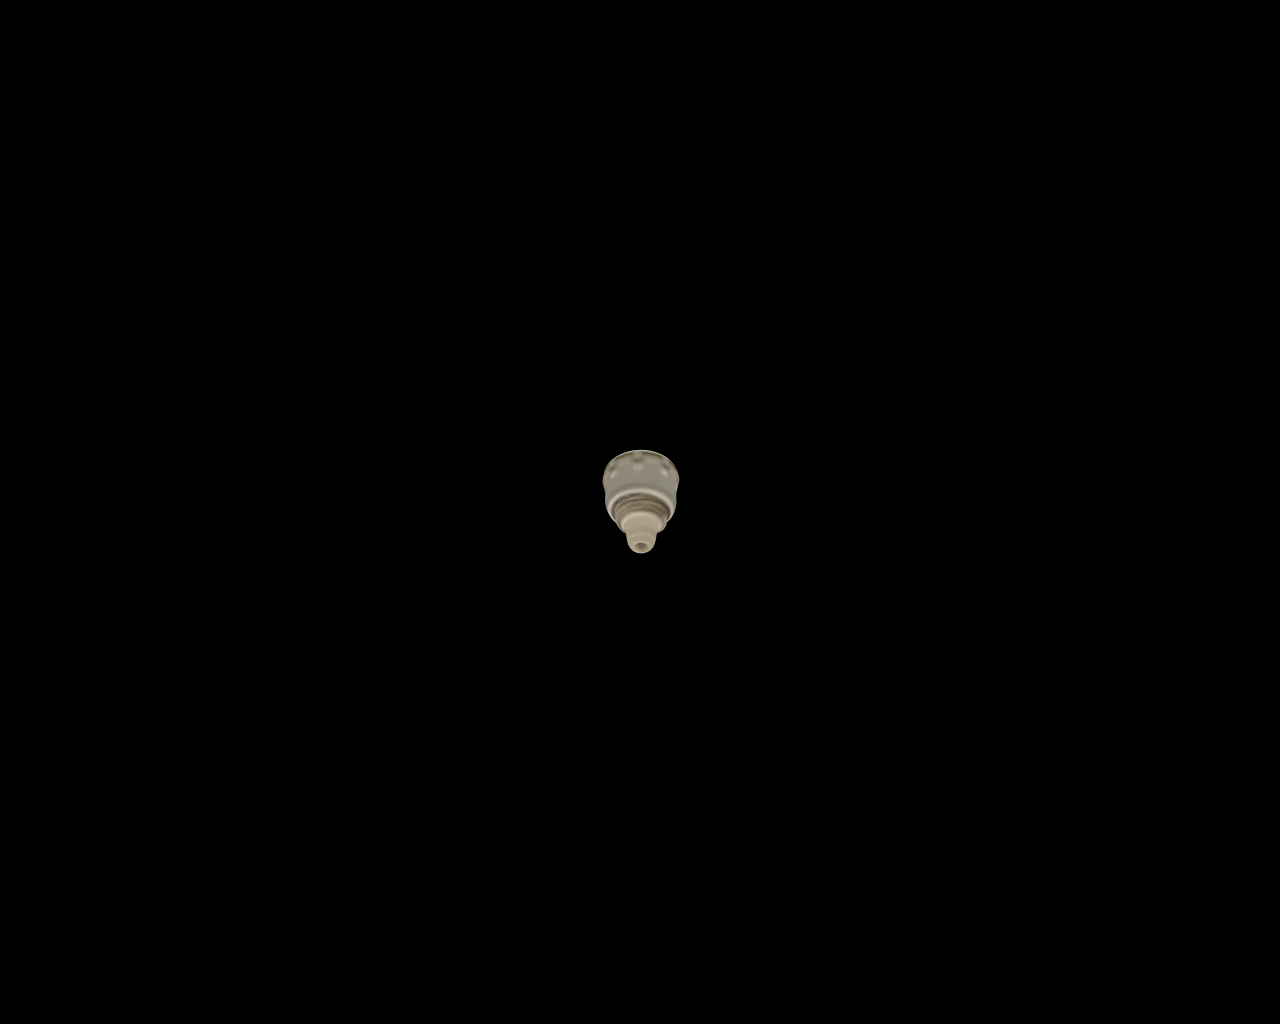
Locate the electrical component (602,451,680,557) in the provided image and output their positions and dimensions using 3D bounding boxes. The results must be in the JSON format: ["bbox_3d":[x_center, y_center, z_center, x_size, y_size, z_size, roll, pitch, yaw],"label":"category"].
[{"bbox_3d":[0.001,-0.003,0.650,0.048,0.062,0.048,0,-38,0],"label":"electrical component"}]
